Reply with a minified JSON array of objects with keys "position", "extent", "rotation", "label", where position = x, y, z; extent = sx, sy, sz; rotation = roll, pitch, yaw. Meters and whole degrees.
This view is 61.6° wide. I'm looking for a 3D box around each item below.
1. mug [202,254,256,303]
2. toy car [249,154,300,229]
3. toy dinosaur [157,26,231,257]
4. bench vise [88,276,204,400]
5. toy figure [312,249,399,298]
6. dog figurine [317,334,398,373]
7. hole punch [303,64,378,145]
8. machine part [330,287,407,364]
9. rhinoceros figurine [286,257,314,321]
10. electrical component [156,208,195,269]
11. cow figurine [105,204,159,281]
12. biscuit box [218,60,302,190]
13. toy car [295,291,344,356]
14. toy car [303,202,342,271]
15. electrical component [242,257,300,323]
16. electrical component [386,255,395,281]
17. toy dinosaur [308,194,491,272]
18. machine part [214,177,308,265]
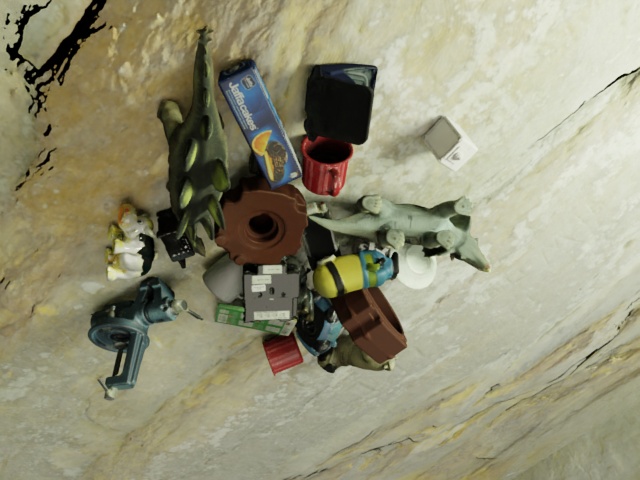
[{"position":[-0.169,0.073,1.115],"extent":[0.107,0.081,0.109],"rotation":[-45,119,10],"label":"mug"},{"position":[-0.095,-0.080,1.007],"extent":[0.089,0.053,0.202],"rotation":[2,126,-14],"label":"toy car"},{"position":[-0.187,-0.126,0.830],"extent":[0.105,0.199,0.470],"rotation":[-8,137,-17],"label":"toy dinosaur"},{"position":[-0.369,0.198,1.070],"extent":[0.224,0.241,0.128],"rotation":[-6,141,8],"label":"bench vise"},{"position":[0.074,0.067,1.102],"extent":[0.180,0.089,0.082],"rotation":[-5,129,-5],"label":"toy figure"},{"position":[0.091,0.306,1.380],"extent":[0.190,0.172,0.121],"rotation":[-43,121,13],"label":"dog figurine"},{"position":[0.037,-0.233,0.897],"extent":[0.116,0.092,0.142],"rotation":[14,137,9],"label":"hole punch"},{"position":[0.105,0.160,1.211],"extent":[0.087,0.202,0.200],"rotation":[-33,134,11],"label":"machine part"},{"position":[-0.050,0.107,1.175],"extent":[0.073,0.112,0.190],"rotation":[7,151,12],"label":"rhinoceros figurine"},{"position":[-0.266,0.003,1.018],"extent":[0.048,0.075,0.119],"rotation":[-19,132,1],"label":"electrical component"},{"position":[-0.341,0.005,0.997],"extent":[0.098,0.068,0.167],"rotation":[4,135,-30],"label":"cow figurine"},{"position":[-0.095,-0.184,0.872],"extent":[0.063,0.059,0.202],"rotation":[-22,122,5],"label":"biscuit box"},{"position":[0.014,0.191,1.295],"extent":[0.103,0.109,0.161],"rotation":[-6,127,-46],"label":"toy car"},{"position":[-0.002,-0.003,1.119],"extent":[0.074,0.056,0.201],"rotation":[-15,135,2],"label":"toy car"},{"position":[-0.097,0.093,1.065],"extent":[0.115,0.058,0.134],"rotation":[0,105,-11],"label":"electrical component"},{"position":[0.166,0.067,1.255],"extent":[0.102,0.045,0.078],"rotation":[-32,133,12],"label":"electrical component"},{"position":[0.168,-0.028,1.105],"extent":[0.405,0.131,0.192],"rotation":[9,170,-7],"label":"toy dinosaur"},{"position":[-0.107,-0.030,0.975],"extent":[0.179,0.056,0.179],"rotation":[-5,126,-8],"label":"machine part"}]
